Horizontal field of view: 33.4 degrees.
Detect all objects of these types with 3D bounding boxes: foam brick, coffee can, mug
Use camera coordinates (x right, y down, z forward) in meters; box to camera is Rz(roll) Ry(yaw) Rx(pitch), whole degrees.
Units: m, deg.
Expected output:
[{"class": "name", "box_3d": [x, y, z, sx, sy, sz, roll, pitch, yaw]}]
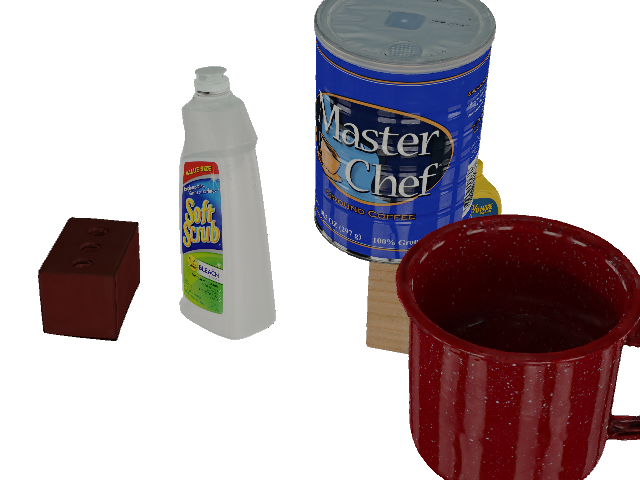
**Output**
[{"class": "foam brick", "box_3d": [-0.159, 0.026, 0.742, 0.053, 0.051, 0.078, 5, 30, 1]}, {"class": "coffee can", "box_3d": [0.047, -0.071, 0.645, 0.103, 0.140, 0.103, 0, 39, 0]}, {"class": "mug", "box_3d": [0.088, 0.050, 0.423, 0.117, 0.081, 0.093, 7, 36, 14]}]

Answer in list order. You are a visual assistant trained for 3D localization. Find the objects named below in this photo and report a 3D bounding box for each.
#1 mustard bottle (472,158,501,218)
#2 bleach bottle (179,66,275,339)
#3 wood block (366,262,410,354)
[{"class": "mustard bottle", "box_3d": [0.147, -0.013, 1.139, 0.096, 0.192, 0.058, -8, 23, -25]}, {"class": "bleach bottle", "box_3d": [-0.095, -0.038, 0.992, 0.067, 0.251, 0.103, -23, 31, -36]}, {"class": "wood block", "box_3d": [0.152, 0.055, 0.927, 0.206, 0.090, 0.090, 8, 16, 22]}]
